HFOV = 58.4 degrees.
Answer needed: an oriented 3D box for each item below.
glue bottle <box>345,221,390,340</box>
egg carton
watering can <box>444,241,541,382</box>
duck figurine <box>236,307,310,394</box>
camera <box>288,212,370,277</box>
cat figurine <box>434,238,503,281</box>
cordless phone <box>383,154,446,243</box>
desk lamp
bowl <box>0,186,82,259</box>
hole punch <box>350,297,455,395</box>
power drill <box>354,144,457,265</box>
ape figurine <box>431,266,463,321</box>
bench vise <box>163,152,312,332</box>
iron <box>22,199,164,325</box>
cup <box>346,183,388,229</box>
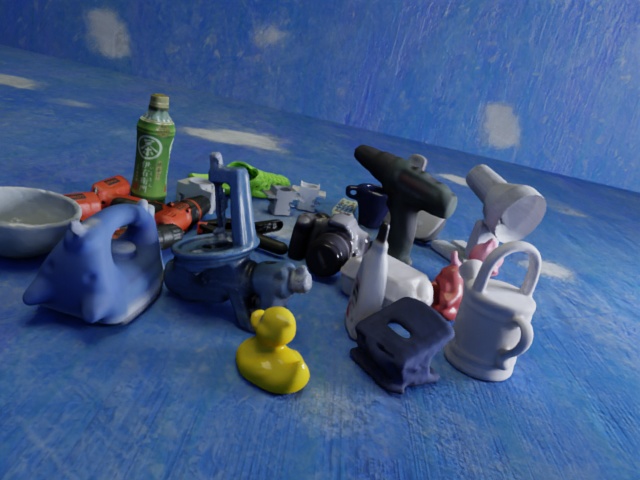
[{"bbox_3d":[0.073,0.054,0.821,0.037,0.173,0.078,9,20,-12],"label":"glue bottle"},{"bbox_3d":[0.110,0.075,0.945,0.149,0.069,0.107,28,24,36],"label":"egg carton"},{"bbox_3d":[0.245,0.087,0.811,0.101,0.194,0.172,-3,25,-38],"label":"watering can"},{"bbox_3d":[-0.051,0.123,0.678,0.078,0.086,0.104,-7,28,-44],"label":"duck figurine"},{"bbox_3d":[0.009,0.004,1.029,0.143,0.101,0.137,18,20,12],"label":"camera"},{"bbox_3d":[0.289,0.046,1.071,0.128,0.118,0.067,4,21,-26],"label":"cat figurine"},{"bbox_3d":[0.231,-0.097,1.328,0.147,0.185,0.094,28,24,35],"label":"cordless phone"},{"bbox_3d":[0.350,-0.040,1.205,0.118,0.213,0.202,2,22,-30],"label":"desk lamp"},{"bbox_3d":[-0.438,-0.019,0.834,0.167,0.075,0.167,12,19,-4],"label":"bowl"},{"bbox_3d":[0.106,0.133,0.748,0.101,0.091,0.108,-1,24,-35],"label":"hole punch"},{"bbox_3d":[0.148,-0.062,1.141,0.229,0.208,0.076,22,21,23],"label":"power drill"},{"bbox_3d":[0.209,0.084,0.950,0.076,0.092,0.078,15,19,4],"label":"ape figurine"},{"bbox_3d":[-0.104,0.000,0.785,0.207,0.220,0.121,13,19,-2],"label":"bench vise"},{"bbox_3d":[-0.269,0.010,0.765,0.118,0.141,0.258,15,19,6],"label":"iron"},{"bbox_3d":[0.110,-0.078,1.331,0.118,0.095,0.091,10,20,-10],"label":"cup"}]
